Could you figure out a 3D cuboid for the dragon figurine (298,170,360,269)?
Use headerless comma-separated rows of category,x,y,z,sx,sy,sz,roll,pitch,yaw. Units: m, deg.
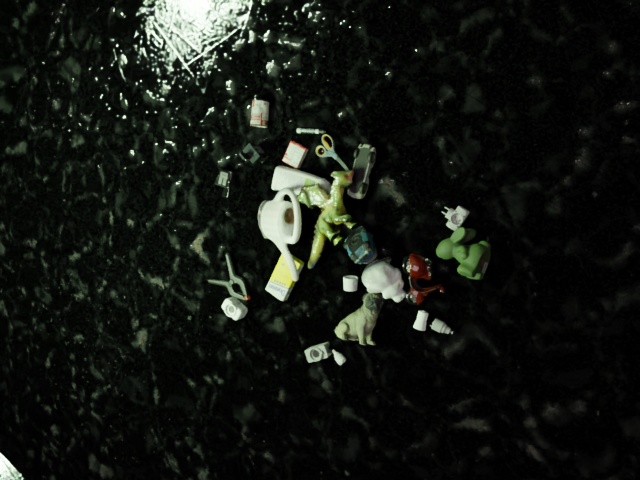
dragon figurine,0.006,-0.096,1.905,0.403,0.123,0.245,-47,71,30

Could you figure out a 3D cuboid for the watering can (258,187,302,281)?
watering can,-0.145,-0.028,1.954,0.225,0.104,0.346,8,99,52

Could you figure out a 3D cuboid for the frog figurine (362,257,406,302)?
frog figurine,0.228,0.151,1.815,0.137,0.121,0.162,-28,69,5
